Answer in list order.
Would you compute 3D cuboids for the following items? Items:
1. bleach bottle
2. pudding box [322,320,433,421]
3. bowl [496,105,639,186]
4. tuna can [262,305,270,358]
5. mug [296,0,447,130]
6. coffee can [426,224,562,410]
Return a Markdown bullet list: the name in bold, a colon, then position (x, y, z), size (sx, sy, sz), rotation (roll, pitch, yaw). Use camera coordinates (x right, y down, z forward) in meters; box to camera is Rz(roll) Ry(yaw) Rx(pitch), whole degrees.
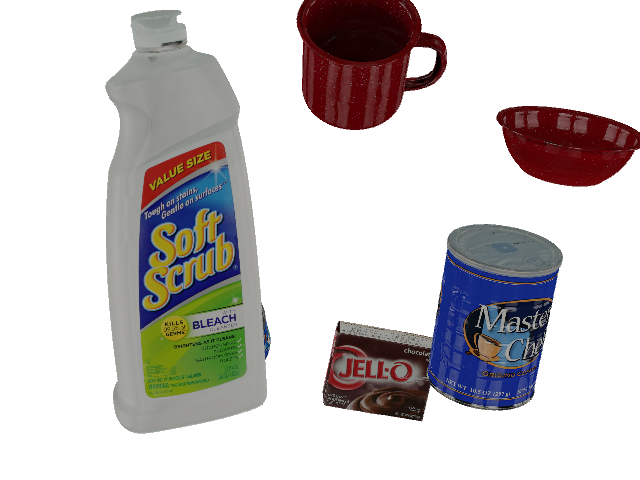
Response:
- **bleach bottle**: position (-0.092, -0.011, 0.653), size (0.102, 0.251, 0.068), rotation (-10, 21, -13)
- **pudding box**: position (0.065, 0.142, 1.162), size (0.113, 0.090, 0.039), rotation (9, 23, -3)
- **bowl**: position (0.270, -0.100, 1.176), size (0.162, 0.055, 0.162), rotation (6, 23, -3)
- **tuna can**: position (-0.084, 0.078, 0.864), size (0.086, 0.086, 0.034), rotation (0, -41, 10)
- **mug**: position (0.039, -0.140, 0.825), size (0.117, 0.093, 0.081), rotation (1, -35, -2)
- **coffee can**: position (0.157, 0.069, 0.976), size (0.103, 0.140, 0.103), rotation (5, 23, -2)
